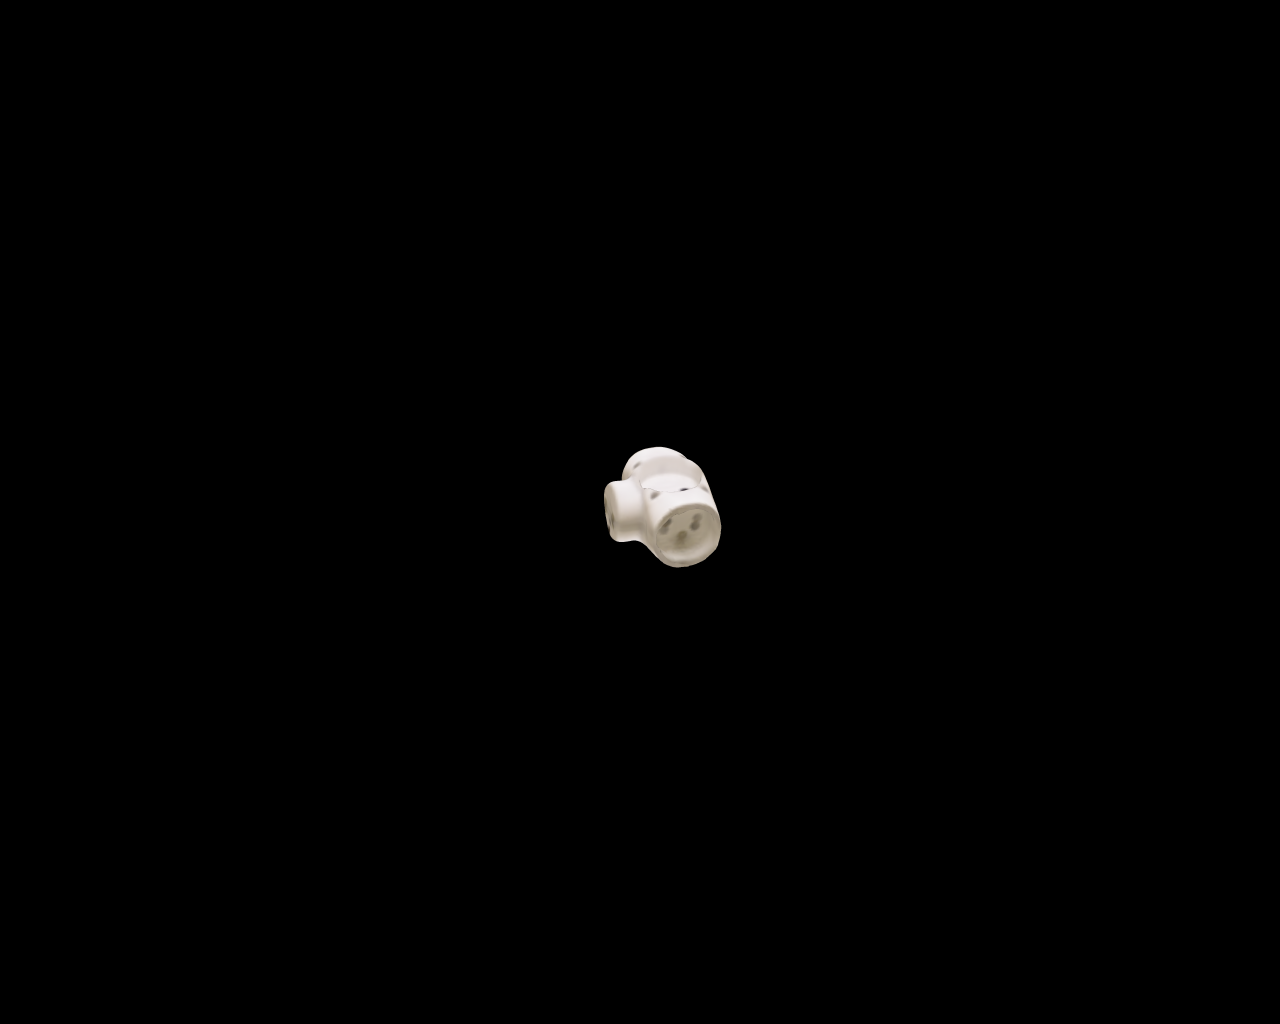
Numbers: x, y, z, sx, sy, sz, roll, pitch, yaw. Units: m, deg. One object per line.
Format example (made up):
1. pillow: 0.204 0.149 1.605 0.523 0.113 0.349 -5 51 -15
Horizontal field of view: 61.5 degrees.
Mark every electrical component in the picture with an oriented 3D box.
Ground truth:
1. electrical component: 0.001 -0.003 0.650 0.079 0.044 0.077 -8 31 -13
